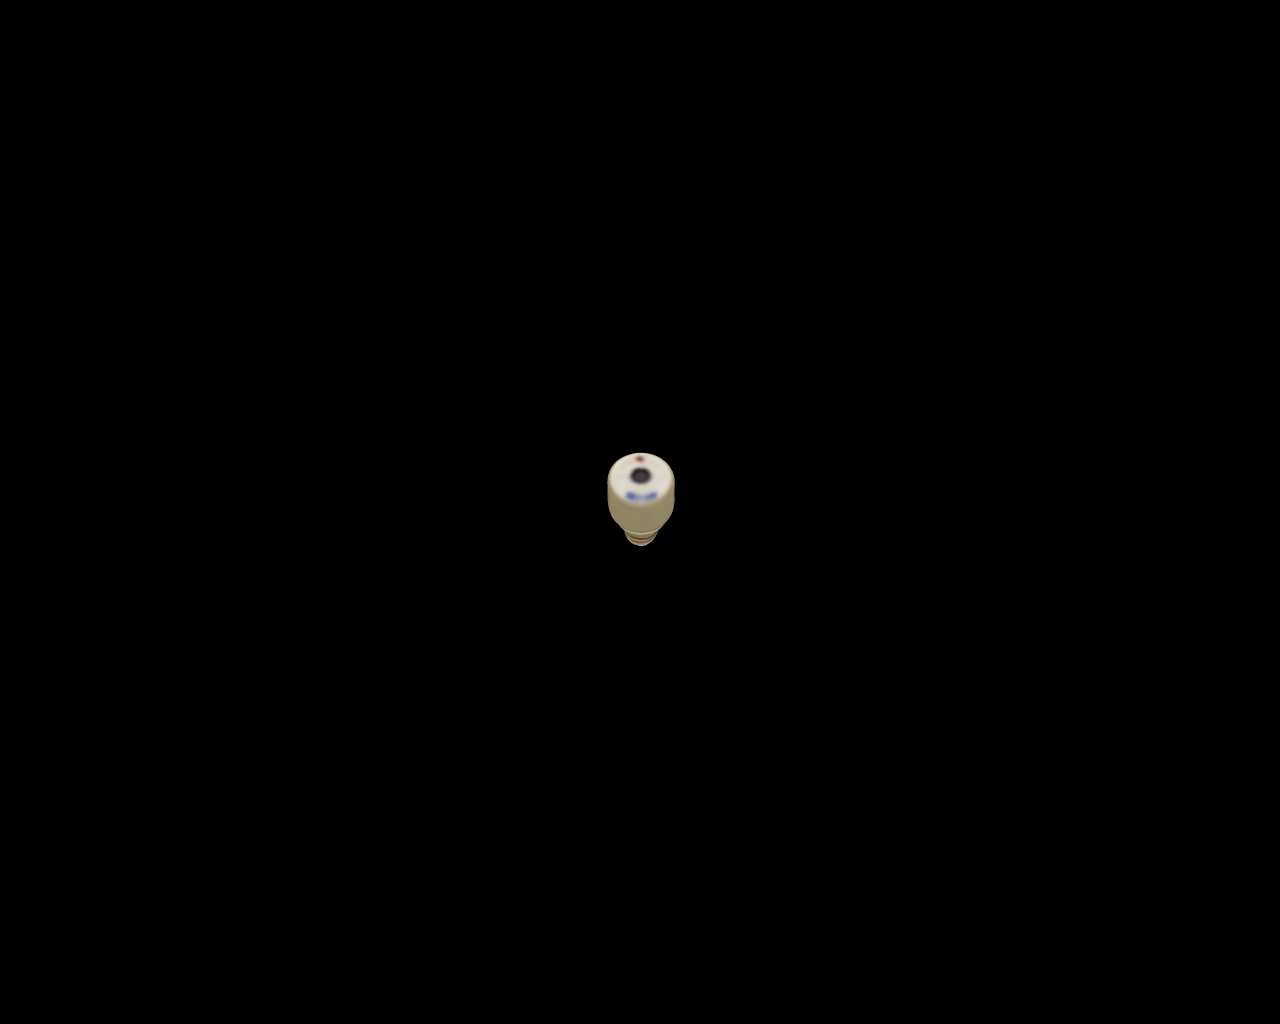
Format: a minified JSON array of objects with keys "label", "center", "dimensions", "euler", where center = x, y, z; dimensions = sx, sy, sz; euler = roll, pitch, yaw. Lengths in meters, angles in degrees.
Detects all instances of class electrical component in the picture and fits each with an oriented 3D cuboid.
[{"label":"electrical component","center":[0.001,-0.003,0.650],"dimensions":[0.040,0.040,0.078],"euler":[0,-34,0]}]
